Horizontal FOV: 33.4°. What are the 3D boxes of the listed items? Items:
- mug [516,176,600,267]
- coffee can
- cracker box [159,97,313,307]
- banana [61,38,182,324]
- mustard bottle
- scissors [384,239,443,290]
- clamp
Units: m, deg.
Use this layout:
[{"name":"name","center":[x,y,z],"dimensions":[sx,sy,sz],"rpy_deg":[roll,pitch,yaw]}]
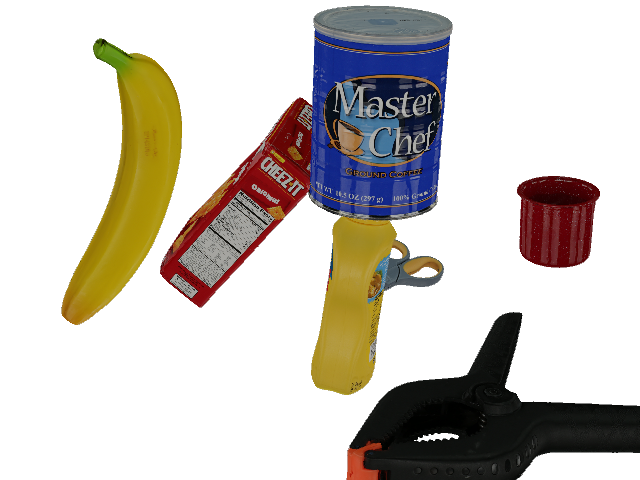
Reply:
[{"name":"mug","center":[0.281,-0.024,1.242],"dimensions":[0.093,0.081,0.117],"rpy_deg":[20,33,40]},{"name":"coffee can","center":[0.044,-0.099,0.813],"dimensions":[0.103,0.140,0.103],"rpy_deg":[2,24,-1]},{"name":"cracker box","center":[-0.081,-0.047,1.213],"dimensions":[0.072,0.214,0.164],"rpy_deg":[39,26,-9]},{"name":"banana","center":[-0.122,-0.036,0.667],"dimensions":[0.069,0.198,0.037],"rpy_deg":[-7,34,-32]},{"name":"mustard bottle","center":[0.033,0.038,0.979],"dimensions":[0.058,0.192,0.096],"rpy_deg":[13,20,12]},{"name":"scissors","center":[0.067,0.038,1.277],"dimensions":[0.201,0.016,0.096],"rpy_deg":[-10,41,-42]},{"name":"clamp","center":[0.097,0.099,0.627],"dimensions":[0.209,0.036,0.165],"rpy_deg":[-11,25,-26]}]
